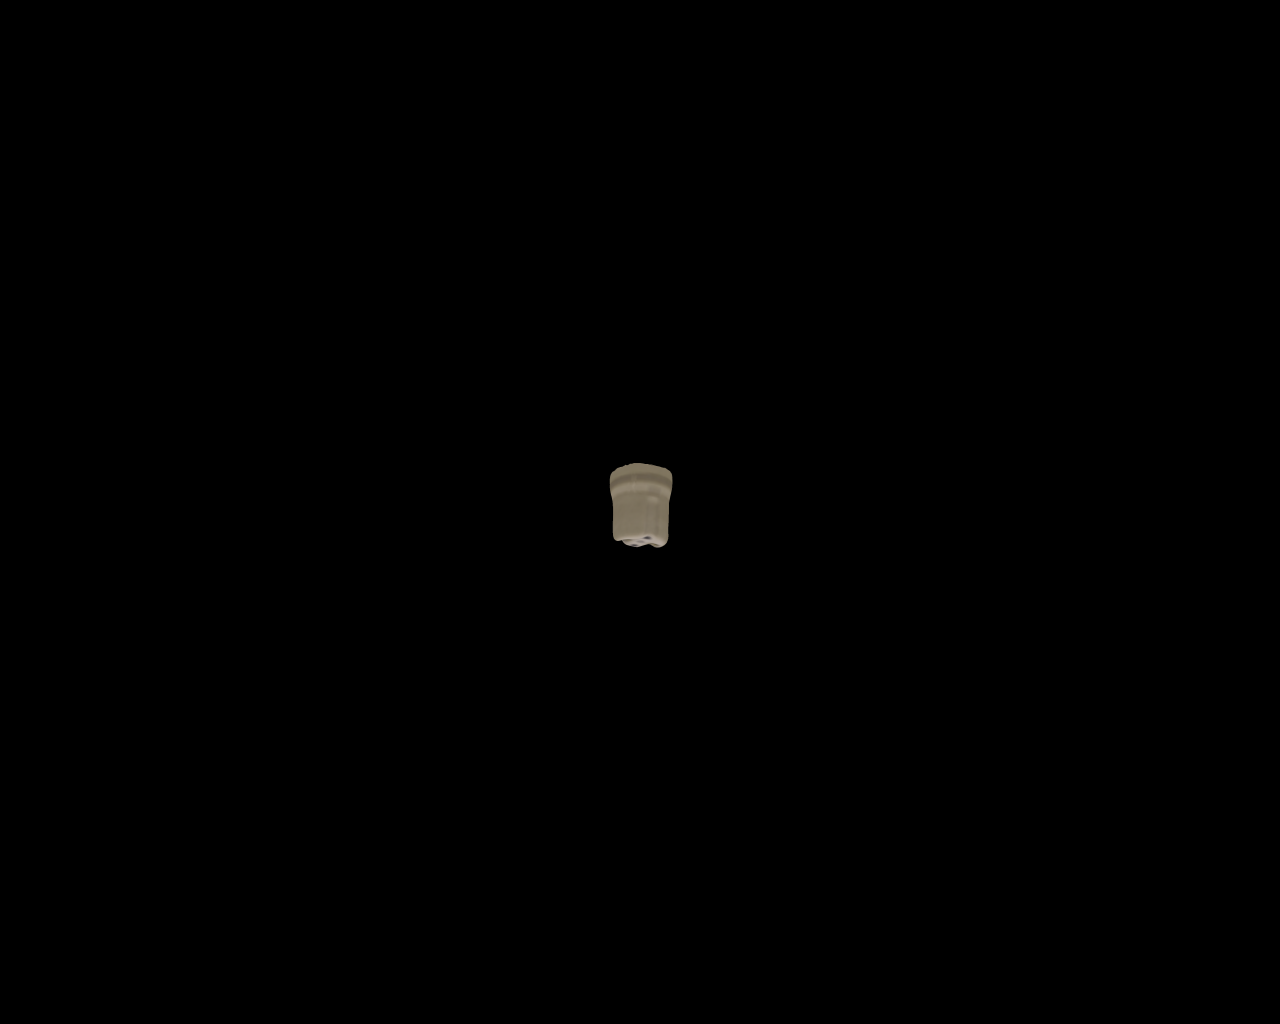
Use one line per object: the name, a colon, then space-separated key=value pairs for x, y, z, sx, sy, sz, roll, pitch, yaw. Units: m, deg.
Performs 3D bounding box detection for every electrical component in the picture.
electrical component: x=0.001 y=-0.003 z=0.650 sx=0.040 sy=0.046 sz=0.040 roll=0 pitch=-21 yaw=0
